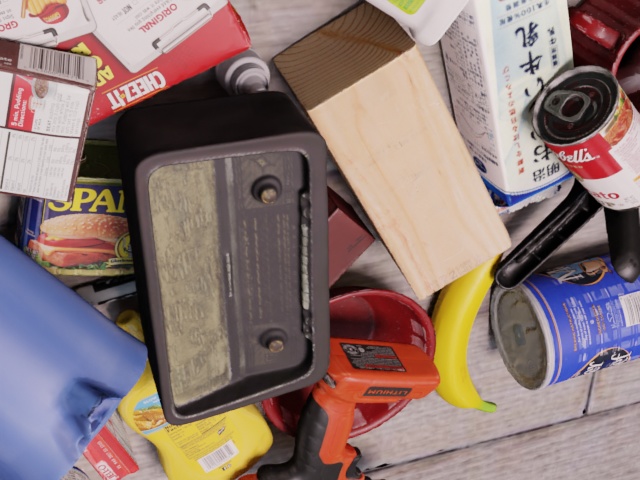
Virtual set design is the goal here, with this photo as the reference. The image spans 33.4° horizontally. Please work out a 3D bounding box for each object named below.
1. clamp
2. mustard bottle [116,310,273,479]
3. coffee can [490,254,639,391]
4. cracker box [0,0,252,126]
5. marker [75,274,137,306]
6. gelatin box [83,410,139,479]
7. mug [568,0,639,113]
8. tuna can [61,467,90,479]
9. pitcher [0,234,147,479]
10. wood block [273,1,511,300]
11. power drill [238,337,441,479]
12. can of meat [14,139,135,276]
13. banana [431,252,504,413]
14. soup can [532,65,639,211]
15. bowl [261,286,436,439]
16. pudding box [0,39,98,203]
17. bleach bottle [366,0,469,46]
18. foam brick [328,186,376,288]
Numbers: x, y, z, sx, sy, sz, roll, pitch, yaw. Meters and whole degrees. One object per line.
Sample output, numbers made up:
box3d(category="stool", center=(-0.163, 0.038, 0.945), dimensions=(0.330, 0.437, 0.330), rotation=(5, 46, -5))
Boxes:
box3d(category="clamp", center=(0.243, -0.042, 0.880), dimensions=(0.036, 0.165, 0.210), rotation=(39, 77, -20))
box3d(category="mustard bottle", center=(-0.116, 0.127, 0.880), dimensions=(0.096, 0.058, 0.191), rotation=(-30, 128, -5))
box3d(category="coffee can", center=(0.242, 0.070, 0.977), dimensions=(0.140, 0.103, 0.103), rotation=(-14, 125, -16))
box3d(category="cracker box", center=(-0.161, -0.181, 0.644), dimensions=(0.164, 0.072, 0.213), rotation=(-25, 129, 3))
box3d(category="marker", center=(-0.156, 0.037, 0.828), dimensions=(0.121, 0.020, 0.020), rotation=(-16, 126, -14))
box3d(category="gelatin box", center=(-0.180, 0.139, 0.839), dimensions=(0.030, 0.089, 0.073), rotation=(-29, 128, -4))
box3d(category="mug", center=(0.237, -0.153, 0.843), dimensions=(0.117, 0.081, 0.093), rotation=(17, 112, -32))
box3d(category="tuna can", center=(-0.233, 0.232, 0.911), dimensions=(0.086, 0.034, 0.086), rotation=(-12, 125, -18))
box3d(category="pitcher", center=(-0.248, 0.049, 0.708), dimensions=(0.149, 0.145, 0.242), rotation=(-38, 110, 22))
box3d(category="wood block", center=(0.059, -0.065, 0.812), dimensions=(0.090, 0.091, 0.206), rotation=(-31, 128, 2))
box3d(category="power drill", center=(0.032, 0.175, 0.907), dimensions=(0.184, 0.057, 0.188), rotation=(7, 117, -29))
box3d(category="can of meat", center=(-0.165, -0.023, 0.763), dimensions=(0.102, 0.057, 0.084), rotation=(2, 123, -25))
box3d(category="banana", center=(0.131, 0.085, 0.980), dimensions=(0.069, 0.037, 0.198), rotation=(-16, 125, -20))
box3d(category="soup can", center=(0.212, -0.074, 0.797), dimensions=(0.068, 0.069, 0.102), rotation=(-46, 131, 8))
box3d(category="bowl", center=(0.017, 0.096, 0.922), dimensions=(0.162, 0.055, 0.162), rotation=(-12, 125, -17))
box3d(category="pudding box", center=(-0.198, -0.074, 0.644), dimensions=(0.113, 0.039, 0.090), rotation=(10, 126, -16))
box3d(category="bleach bottle", center=(-0.009, -0.226, 0.670), dimensions=(0.250, 0.068, 0.103), rotation=(26, 125, -15))
box3d(category="foam brick", center=(-0.006, 0.001, 0.853), dimensions=(0.078, 0.051, 0.053), rotation=(-45, 129, 8))
